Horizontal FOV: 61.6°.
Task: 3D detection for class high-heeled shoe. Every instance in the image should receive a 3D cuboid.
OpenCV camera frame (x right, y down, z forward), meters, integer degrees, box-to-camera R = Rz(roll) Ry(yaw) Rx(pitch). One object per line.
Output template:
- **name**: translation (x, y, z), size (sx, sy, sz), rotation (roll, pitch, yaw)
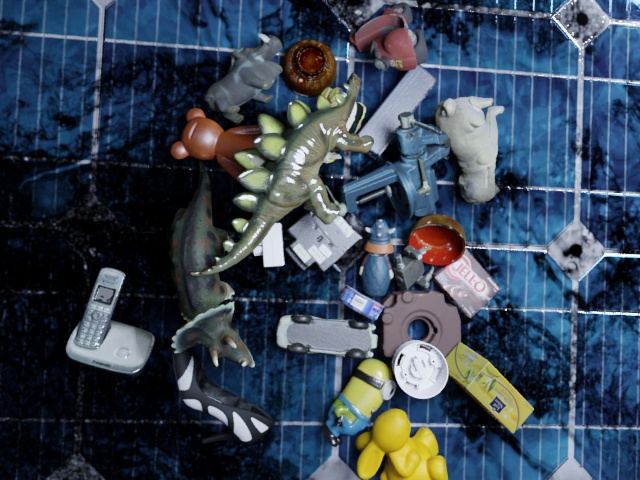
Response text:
- **high-heeled shoe**: translation (-0.186, 0.279, 1.025), size (0.145, 0.086, 0.248), rotation (-18, 96, -7)

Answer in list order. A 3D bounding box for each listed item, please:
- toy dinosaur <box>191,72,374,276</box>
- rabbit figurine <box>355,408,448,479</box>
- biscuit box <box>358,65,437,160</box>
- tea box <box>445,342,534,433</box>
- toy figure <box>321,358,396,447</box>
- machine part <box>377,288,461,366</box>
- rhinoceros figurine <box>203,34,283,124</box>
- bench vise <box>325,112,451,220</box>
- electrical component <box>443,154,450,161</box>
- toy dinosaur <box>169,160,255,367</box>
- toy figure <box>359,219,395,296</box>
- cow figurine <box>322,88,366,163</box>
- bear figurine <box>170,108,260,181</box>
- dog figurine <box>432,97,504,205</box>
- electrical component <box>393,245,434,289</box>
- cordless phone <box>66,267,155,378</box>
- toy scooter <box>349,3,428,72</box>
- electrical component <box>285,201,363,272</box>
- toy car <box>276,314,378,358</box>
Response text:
- **toy dinosaur**: translation (-0.052, -0.115, 0.949), size (0.198, 0.105, 0.471), rotation (33, 77, -26)
- **rabbit figurine**: translation (0.145, 0.392, 1.029), size (0.162, 0.122, 0.173), rotation (-17, 118, 13)
- **biscuit box**: translation (0.152, -0.259, 1.084), size (0.063, 0.059, 0.202), rotation (39, 86, -2)
- **tea box**: translation (0.323, 0.285, 1.042), size (0.068, 0.098, 0.169), rotation (-47, 115, -5)
- **toy figure**: translation (0.073, 0.314, 1.050), size (0.089, 0.082, 0.180), rotation (45, 87, -4)
- **machine part**: translation (0.198, 0.181, 1.078), size (0.179, 0.056, 0.179), rotation (0, 89, -7)
- **rhinoceros figurine**: translation (-0.143, -0.319, 1.056), size (0.112, 0.073, 0.190), rotation (44, 87, 8)
- **bench vise**: translation (0.134, -0.119, 1.018), size (0.241, 0.223, 0.129), rotation (-24, 47, -8)
- **electrical component**: translation (0.221, -0.183, 1.108), size (0.094, 0.021, 0.063), rotation (35, 85, -5)
- **toy dinosaur**: translation (-0.219, 0.043, 0.974), size (0.131, 0.192, 0.404), rotation (-10, 91, -8)
- **toy figure**: translation (0.113, 0.034, 1.063), size (0.064, 0.058, 0.154), rotation (1, 100, -19)
- **cow figurine**: translation (0.026, -0.210, 1.067), size (0.098, 0.068, 0.167), rotation (24, 87, -29)
- **bear figurine**: translation (-0.173, -0.167, 1.035), size (0.196, 0.131, 0.120), rotation (14, 76, 15)
- **dog figurine**: translation (0.286, -0.168, 1.044), size (0.172, 0.121, 0.190), rotation (3, 86, -36)
- **electrical component**: translation (0.186, 0.055, 1.062), size (0.078, 0.045, 0.102), rotation (-38, 129, -32)
- **cordless phone**: translation (-0.376, 0.153, 1.010), size (0.147, 0.089, 0.184), rotation (16, 82, -5)
- **toy scooter**: translation (0.130, -0.392, 1.063), size (0.135, 0.075, 0.184), rotation (-16, 54, 7)
- **electrical component**: translation (-0.002, -0.003, 1.063), size (0.134, 0.058, 0.115), rotation (-39, 90, -5)
- **toy car**: translation (0.015, 0.190, 1.060), size (0.202, 0.056, 0.073), rotation (7, 81, -7)
